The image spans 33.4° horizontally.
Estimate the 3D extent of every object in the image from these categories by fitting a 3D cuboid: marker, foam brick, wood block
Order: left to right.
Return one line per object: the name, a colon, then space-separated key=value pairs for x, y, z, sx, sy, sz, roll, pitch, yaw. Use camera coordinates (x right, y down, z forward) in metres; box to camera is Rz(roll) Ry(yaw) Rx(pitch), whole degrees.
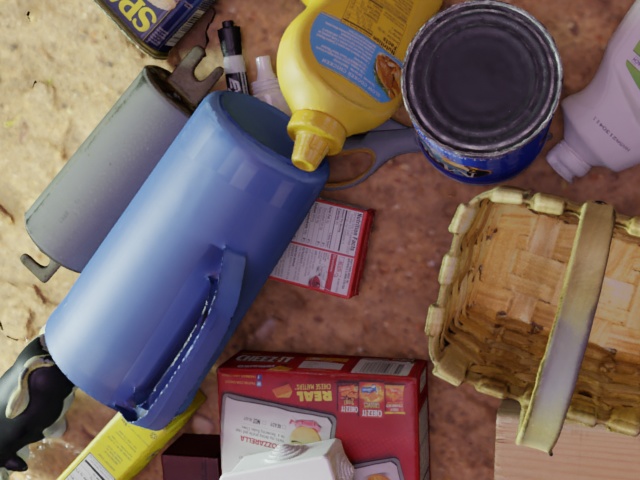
foam brick: x=-0.100 y=0.210 z=0.904 sx=0.053 sy=0.051 sz=0.078 roll=1 pitch=99 yaw=14
marker: x=-0.065 y=-0.116 z=0.860 sx=0.020 sy=0.020 sz=0.121 roll=-7 pitch=97 yaw=16
wood block: x=0.236 y=0.169 z=0.788 sx=0.206 sy=0.090 sz=0.091 roll=3 pitch=99 yaw=15

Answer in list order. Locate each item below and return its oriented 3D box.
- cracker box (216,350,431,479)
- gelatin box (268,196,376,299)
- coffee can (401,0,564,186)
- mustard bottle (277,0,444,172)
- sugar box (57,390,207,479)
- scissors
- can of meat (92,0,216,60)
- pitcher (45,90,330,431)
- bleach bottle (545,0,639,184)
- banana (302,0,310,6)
cracker box: x=0.006 y=0.201 z=0.865 sx=0.164 sy=0.072 sz=0.214 roll=0 pitch=100 yaw=16
gelatin box: x=-0.005 y=0.001 z=0.857 sx=0.089 sy=0.030 sz=0.073 roll=14 pitch=100 yaw=15
coffee can: x=0.112 y=-0.097 z=0.742 sx=0.103 sy=0.140 sz=0.103 roll=-1 pitch=85 yaw=9
mustard bottle: x=0.022 y=-0.134 z=0.759 sx=0.096 sy=0.058 sz=0.191 roll=30 pitch=68 yaw=-22
sugar box: x=-0.178 y=0.191 z=0.901 sx=0.048 sy=0.093 sz=0.176 roll=42 pitch=107 yaw=6
scissors: x=0.069 y=-0.095 z=0.829 sx=0.202 sy=0.016 sz=0.096 roll=-16 pitch=93 yaw=15
can of meat: x=-0.134 y=-0.208 z=0.846 sx=0.084 sy=0.057 sz=0.102 roll=-44 pitch=87 yaw=14
pitcher: x=-0.095 y=0.017 z=0.808 sx=0.149 sy=0.144 sz=0.243 roll=41 pitch=113 yaw=14
bleach bottle: x=0.252 y=-0.144 z=0.749 sx=0.102 sy=0.068 sz=0.251 roll=45 pitch=109 yaw=5
banana: x=-0.024 y=-0.198 z=0.813 sx=0.197 sy=0.037 sz=0.070 roll=31 pitch=98 yaw=-10
